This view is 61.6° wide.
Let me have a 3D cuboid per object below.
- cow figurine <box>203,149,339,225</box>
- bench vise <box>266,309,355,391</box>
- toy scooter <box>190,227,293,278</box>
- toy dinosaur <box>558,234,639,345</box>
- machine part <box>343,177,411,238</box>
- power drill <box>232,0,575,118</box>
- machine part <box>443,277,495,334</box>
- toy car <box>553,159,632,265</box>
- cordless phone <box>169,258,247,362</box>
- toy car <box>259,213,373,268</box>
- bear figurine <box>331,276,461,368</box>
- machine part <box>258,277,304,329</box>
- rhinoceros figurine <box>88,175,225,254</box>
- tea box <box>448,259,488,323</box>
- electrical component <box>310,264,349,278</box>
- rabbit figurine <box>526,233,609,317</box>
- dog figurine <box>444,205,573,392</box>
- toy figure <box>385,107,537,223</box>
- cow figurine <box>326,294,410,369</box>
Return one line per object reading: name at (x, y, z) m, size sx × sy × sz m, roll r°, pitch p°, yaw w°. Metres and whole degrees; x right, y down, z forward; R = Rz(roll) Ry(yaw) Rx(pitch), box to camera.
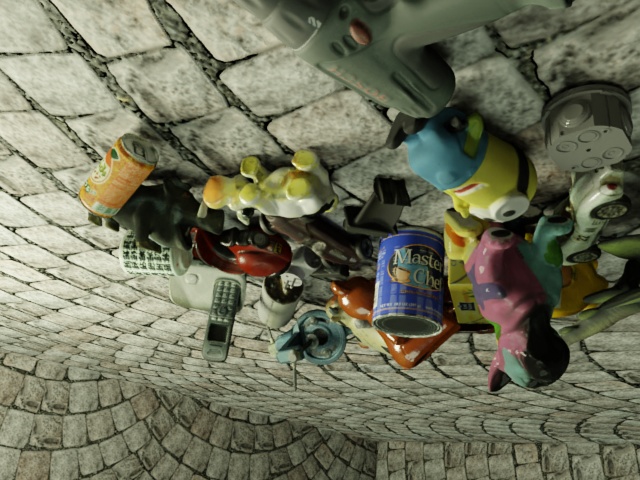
cow figurine at (-0.065, -0.061, 0.703) m, size 0.168 × 0.068 × 0.098 m, roll -4°, pitch 158°, yaw 25°
bench vise at (-0.037, 0.216, 1.145) m, size 0.224 × 0.128 × 0.240 m, roll -10°, pitch -176°, yaw 19°
toy scooter at (-0.140, 0.007, 0.854) m, size 0.184 × 0.075 × 0.135 m, roll 2°, pitch 153°, yaw 23°
toy dinosaur at (0.414, 0.028, 0.604) m, size 0.198 × 0.105 × 0.471 m, roll 9°, pitch 136°, yaw -20°
machine part at (0.079, -0.038, 0.735) m, size 0.084 × 0.039 × 0.139 m, roll 18°, pitch 155°, yaw -7°
power drill at (0.061, -0.182, 0.397) m, size 0.207 × 0.086 × 0.232 m, roll -22°, pitch 143°, yaw 40°
machine part at (0.267, 0.120, 0.982) m, size 0.179 × 0.056 × 0.179 m, roll 6°, pitch 153°, yaw 3°
toy car at (0.311, -0.035, 0.628) m, size 0.056 × 0.073 × 0.201 m, roll 1°, pitch 153°, yaw 13°
cordless phone at (-0.218, 0.131, 1.001) m, size 0.147 × 0.184 × 0.088 m, roll 8°, pitch 159°, yaw 0°
toy car at (-0.002, -0.002, 0.817) m, size 0.089 × 0.053 × 0.202 m, roll -18°, pitch 143°, yaw 37°
bear figurine at (0.123, 0.115, 0.913) m, size 0.132 × 0.196 × 0.120 m, roll -44°, pitch 154°, yaw 6°
machine part at (-0.080, 0.114, 1.048) m, size 0.079 × 0.079 × 0.243 m, roll 10°, pitch 154°, yaw -4°
rhinoceros figurine at (-0.228, -0.039, 0.754) m, size 0.190 × 0.112 × 0.073 m, roll 18°, pitch 171°, yaw 8°
tea box at (0.235, 0.056, 0.812) m, size 0.068 × 0.098 × 0.169 m, roll -3°, pitch 151°, yaw 19°
electrical component at (0.015, 0.053, 0.937) m, size 0.063 × 0.021 × 0.094 m, roll -3°, pitch 169°, yaw 22°
rabbit figurine at (0.338, 0.059, 0.805) m, size 0.162 × 0.122 × 0.173 m, roll -1°, pitch 168°, yaw -2°
dog figurine at (0.229, 0.073, 0.660) m, size 0.108 × 0.219 × 0.192 m, roll -11°, pitch -161°, yaw -13°
toy figure at (0.157, -0.085, 0.567) m, size 0.180 × 0.089 × 0.082 m, roll 31°, pitch 176°, yaw -22°
cow figurine at (0.092, 0.158, 1.020) m, size 0.195 × 0.085 × 0.127 m, roll 22°, pitch 155°, yaw 32°
